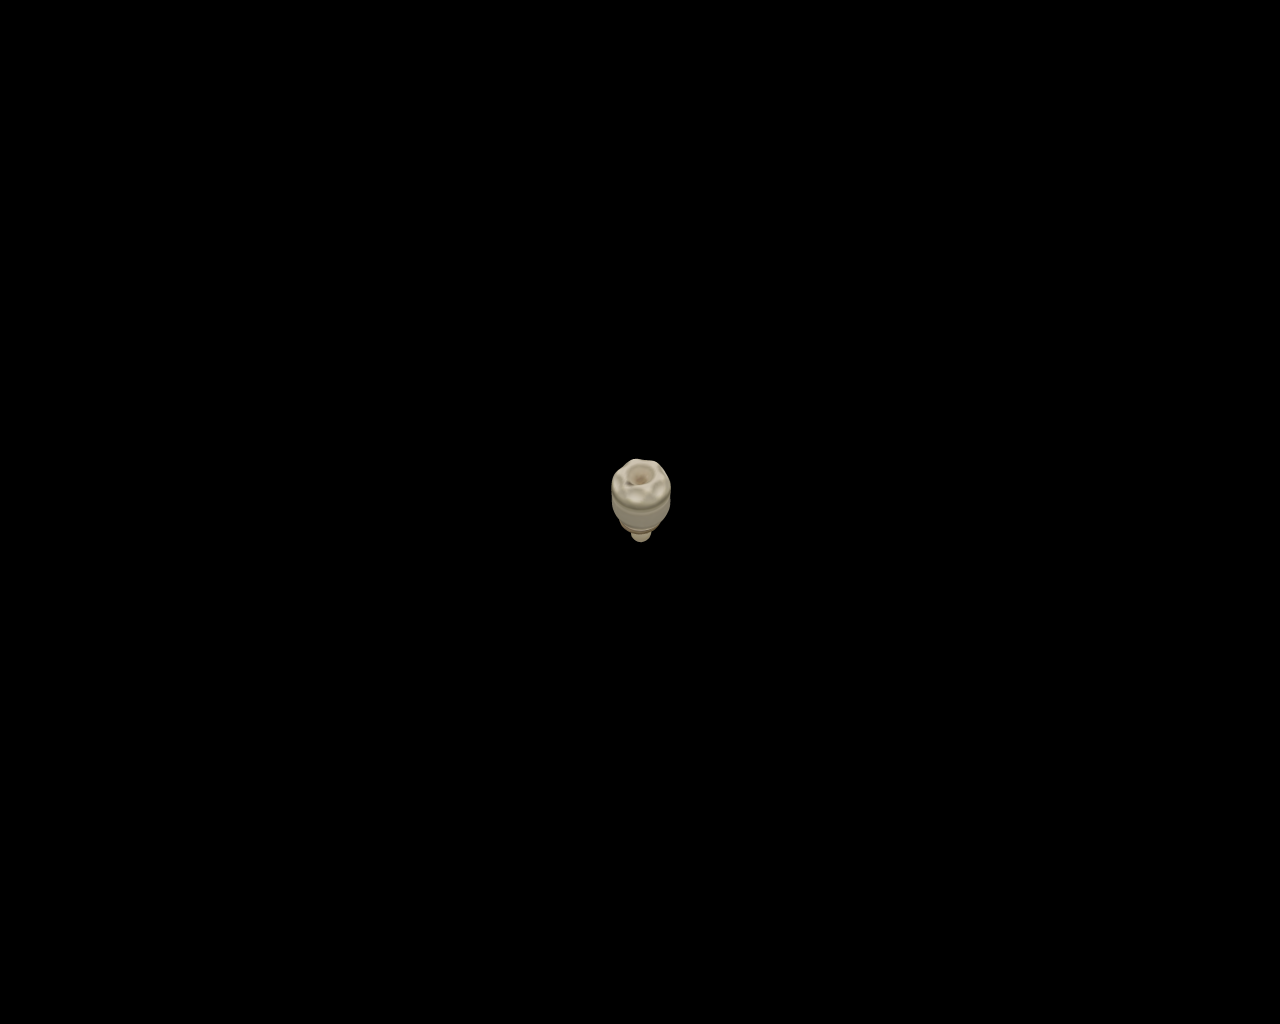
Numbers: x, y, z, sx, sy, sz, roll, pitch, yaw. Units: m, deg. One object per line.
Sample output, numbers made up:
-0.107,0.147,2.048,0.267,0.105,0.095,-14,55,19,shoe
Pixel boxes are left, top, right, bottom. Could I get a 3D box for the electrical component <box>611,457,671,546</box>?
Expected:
0.001,-0.003,0.650,0.035,0.035,0.061,0,-41,0,electrical component
